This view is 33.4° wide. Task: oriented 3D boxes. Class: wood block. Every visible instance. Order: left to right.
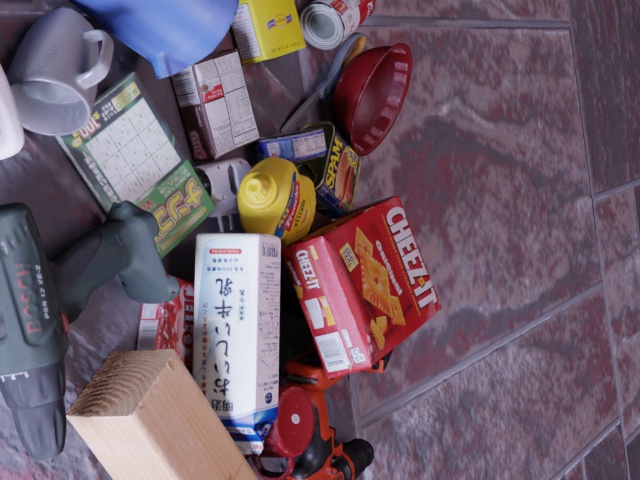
[{"bbox_3d":[-0.150,0.216,1.074,0.206,0.090,0.090,63,39,-29],"label":"wood block"}]

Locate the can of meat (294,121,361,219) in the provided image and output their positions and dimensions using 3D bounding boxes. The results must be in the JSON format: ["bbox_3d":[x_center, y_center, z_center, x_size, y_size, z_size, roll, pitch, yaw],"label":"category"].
[{"bbox_3d":[0.007,-0.087,1.374,0.083,0.058,0.102,41,54,-49],"label":"can of meat"}]

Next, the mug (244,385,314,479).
[{"bbox_3d":[-0.059,0.217,1.214,0.093,0.082,0.117,-14,97,-56],"label":"mug"}]

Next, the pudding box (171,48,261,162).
[{"bbox_3d":[-0.118,-0.154,1.216,0.089,0.039,0.113,-33,114,-53],"label":"pudding box"}]

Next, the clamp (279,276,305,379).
[{"bbox_3d":[-0.066,0.082,1.262,0.171,0.039,0.120,55,40,-38],"label":"clamp"}]

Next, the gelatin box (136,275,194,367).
[{"bbox_3d":[-0.156,0.085,1.134,0.073,0.030,0.089,25,66,-53],"label":"gelatin box"}]

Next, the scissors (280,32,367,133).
[{"bbox_3d":[0.009,-0.191,1.420,0.201,0.016,0.096,-57,156,-21],"label":"scissors"}]

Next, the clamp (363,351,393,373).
[{"bbox_3d":[0.089,0.081,1.488,0.164,0.036,0.210,13,77,-54],"label":"clamp"}]

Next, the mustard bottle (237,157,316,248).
[{"bbox_3d":[-0.052,-0.043,1.214,0.191,0.058,0.096,37,72,-76],"label":"mustard bottle"}]

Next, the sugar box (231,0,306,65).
[{"bbox_3d":[-0.077,-0.308,1.290,0.093,0.048,0.176,-32,113,-53],"label":"sugar box"}]

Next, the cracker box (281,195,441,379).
[{"bbox_3d":[0.056,0.050,1.295,0.213,0.072,0.164,-28,99,-57],"label":"cracker box"}]

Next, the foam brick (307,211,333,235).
[{"bbox_3d":[-0.009,0.002,1.342,0.078,0.051,0.053,30,62,-50],"label":"foam brick"}]

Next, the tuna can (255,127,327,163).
[{"bbox_3d":[-0.035,-0.113,1.289,0.086,0.086,0.034,-23,106,-54],"label":"tuna can"}]

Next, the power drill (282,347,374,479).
[{"bbox_3d":[0.012,0.226,1.317,0.184,0.057,0.188,-20,112,-56],"label":"power drill"}]

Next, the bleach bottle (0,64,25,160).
[{"bbox_3d":[-0.356,-0.083,0.838,0.250,0.068,0.102,-30,109,-51],"label":"bleach bottle"}]

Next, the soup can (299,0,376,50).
[{"bbox_3d":[0.024,-0.303,1.415,0.102,0.069,0.068,-51,126,-45],"label":"soup can"}]

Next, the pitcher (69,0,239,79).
[{"bbox_3d":[-0.200,-0.285,1.040,0.242,0.145,0.149,32,18,-46],"label":"pitcher"}]

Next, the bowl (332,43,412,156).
[{"bbox_3d":[0.062,-0.197,1.436,0.162,0.055,0.162,-51,156,-33],"label":"bowl"}]

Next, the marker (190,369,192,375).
[{"bbox_3d":[-0.125,0.113,1.185,0.020,0.020,0.121,40,54,-46],"label":"marker"}]

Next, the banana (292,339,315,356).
[{"bbox_3d":[0.022,0.084,1.390,0.069,0.037,0.197,53,45,-40],"label":"banana"}]
